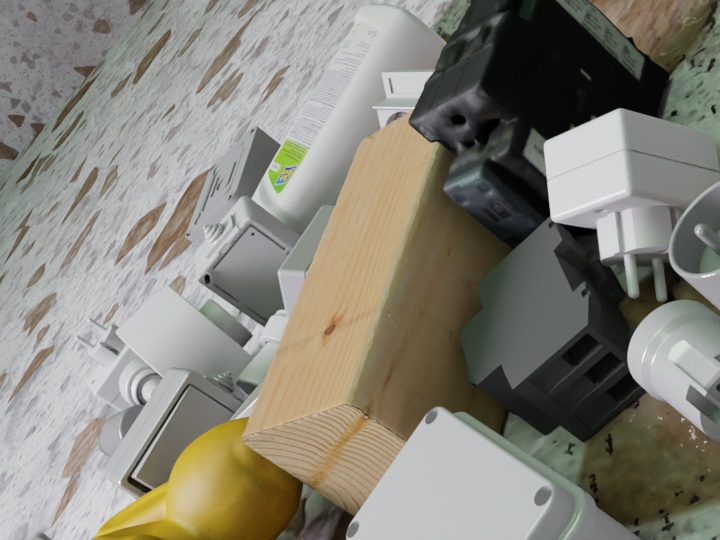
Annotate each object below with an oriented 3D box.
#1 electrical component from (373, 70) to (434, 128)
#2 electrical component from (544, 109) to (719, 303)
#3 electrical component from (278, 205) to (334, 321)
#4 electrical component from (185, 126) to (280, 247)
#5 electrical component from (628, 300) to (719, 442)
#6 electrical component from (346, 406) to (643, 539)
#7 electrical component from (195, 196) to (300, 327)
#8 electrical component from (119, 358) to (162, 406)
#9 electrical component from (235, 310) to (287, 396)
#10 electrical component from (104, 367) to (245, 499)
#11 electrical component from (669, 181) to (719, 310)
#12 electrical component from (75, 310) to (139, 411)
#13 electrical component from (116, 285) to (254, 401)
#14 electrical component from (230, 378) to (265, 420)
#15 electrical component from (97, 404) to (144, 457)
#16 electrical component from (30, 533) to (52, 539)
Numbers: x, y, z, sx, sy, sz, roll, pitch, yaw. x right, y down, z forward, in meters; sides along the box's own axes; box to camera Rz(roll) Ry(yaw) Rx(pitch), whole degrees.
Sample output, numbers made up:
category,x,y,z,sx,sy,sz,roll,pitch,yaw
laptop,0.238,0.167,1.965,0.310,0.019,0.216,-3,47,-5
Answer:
category,x,y,z,sx,sy,sz,roll,pitch,yaw
electrical component,0.047,-0.097,0.712,0.042,0.081,0.064,8,32,38
electrical component,0.124,-0.024,0.480,0.047,0.066,0.076,-21,67,51
electrical component,0.000,0.000,0.688,0.076,0.047,0.083,4,35,19
electrical component,-0.102,-0.064,0.966,0.078,0.057,0.113,-37,28,34
electrical component,0.130,0.038,0.405,0.040,0.040,0.046,-50,29,7
electrical component,0.051,0.110,0.426,0.078,0.057,0.113,-55,23,-4
electrical component,-0.076,-0.008,0.786,0.061,0.096,0.061,-49,23,10
electrical component,-0.173,0.097,0.887,0.043,0.043,0.062,-56,25,-8
electrical component,-0.050,0.060,0.705,0.045,0.045,0.055,-12,46,58
electrical component,-0.104,0.104,0.664,0.096,0.062,0.061,-59,17,-15
electrical component,0.155,-0.009,0.373,0.043,0.077,0.079,-10,48,59
electrical component,-0.220,0.072,0.970,0.083,0.076,0.047,-55,23,-6
electrical component,-0.109,0.055,0.752,0.060,0.108,0.108,-50,22,-8
electrical component,-0.030,0.066,0.626,0.099,0.064,0.099,-38,16,13
electrical component,-0.190,0.135,0.870,0.078,0.040,0.040,-27,34,47
electrical component,-0.205,0.230,0.688,0.100,0.100,0.048,-41,13,26
